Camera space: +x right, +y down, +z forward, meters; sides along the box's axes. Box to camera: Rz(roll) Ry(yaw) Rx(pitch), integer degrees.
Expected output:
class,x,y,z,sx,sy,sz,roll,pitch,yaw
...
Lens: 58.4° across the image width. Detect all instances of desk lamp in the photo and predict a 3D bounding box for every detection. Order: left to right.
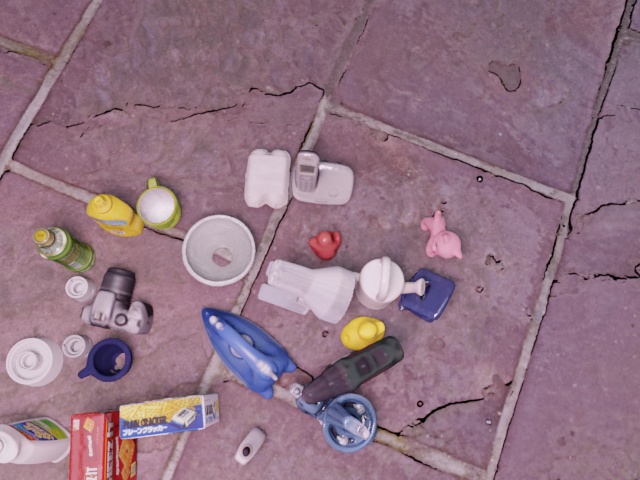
class,x,y,z,sx,sy,sz,roll,pitch,yaw
desk lamp,-0.034,0.105,1.247,0.203,0.213,0.118,17,76,2

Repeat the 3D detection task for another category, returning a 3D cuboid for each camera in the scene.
class,x,y,z,sx,sy,sz,roll,pitch,yaw
camera,-0.446,0.134,1.277,0.143,0.101,0.137,11,76,0

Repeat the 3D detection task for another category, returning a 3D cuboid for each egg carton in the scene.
class,x,y,z,sx,sy,sz,roll,pitch,yaw
egg carton,-0.126,-0.148,1.379,0.107,0.069,0.150,2,76,-2

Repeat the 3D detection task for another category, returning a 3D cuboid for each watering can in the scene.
class,x,y,z,sx,sy,sz,roll,pitch,yaw
watering can,0.143,0.091,1.269,0.173,0.194,0.101,-12,77,-5

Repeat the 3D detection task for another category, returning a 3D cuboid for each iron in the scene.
class,x,y,z,sx,sy,sz,roll,pitch,yaw
iron,-0.176,0.227,1.247,0.258,0.141,0.119,40,78,7

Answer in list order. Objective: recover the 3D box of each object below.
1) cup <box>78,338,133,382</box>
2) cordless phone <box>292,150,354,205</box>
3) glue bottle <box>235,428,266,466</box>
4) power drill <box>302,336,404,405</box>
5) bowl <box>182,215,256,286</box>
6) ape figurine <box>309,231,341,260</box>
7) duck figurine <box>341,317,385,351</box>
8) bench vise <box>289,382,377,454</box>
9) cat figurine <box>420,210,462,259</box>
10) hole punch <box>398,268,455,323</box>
class,x,y,z,sx,sy,sz,roll,pitch,yaw
cup,-0.457,0.270,1.246,0.118,0.095,0.091,-28,79,-9
cordless phone,0.008,-0.151,1.327,0.147,0.185,0.094,3,76,-2
glue bottle,-0.148,0.431,1.181,0.037,0.173,0.078,34,77,6
power drill,0.064,0.281,1.210,0.230,0.208,0.075,-28,79,-9
bowl,-0.230,0.030,1.327,0.167,0.075,0.167,1,76,-3
ape figurine,0.012,0.005,1.336,0.078,0.092,0.076,4,76,-2
duck figurine,0.099,0.209,1.293,0.104,0.086,0.077,-16,77,-6
bench vise,0.027,0.371,1.181,0.207,0.220,0.121,13,76,1
cat figurine,0.287,-0.008,1.340,0.067,0.118,0.128,-11,77,-5
hole punch,0.244,0.127,1.318,0.101,0.091,0.109,29,77,5
